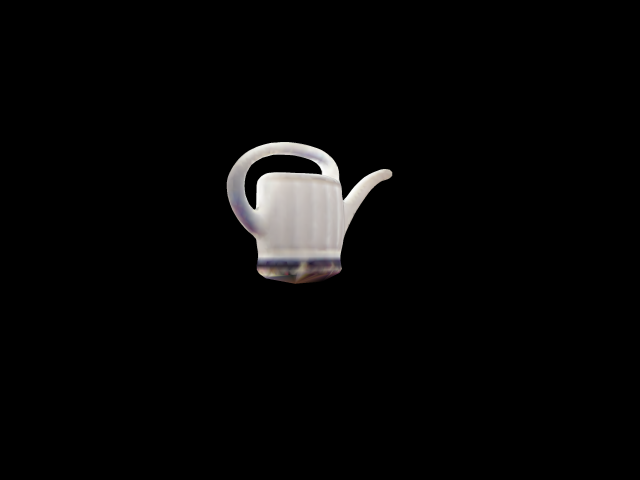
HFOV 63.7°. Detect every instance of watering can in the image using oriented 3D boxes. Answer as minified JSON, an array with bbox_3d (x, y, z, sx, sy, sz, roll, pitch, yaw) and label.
[{"bbox_3d":[0.003,-0.043,0.850,0.348,0.225,0.103,2,-4,-39],"label":"watering can"}]
